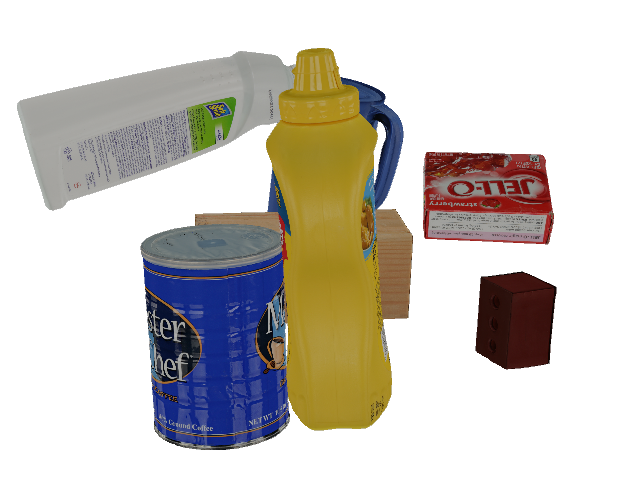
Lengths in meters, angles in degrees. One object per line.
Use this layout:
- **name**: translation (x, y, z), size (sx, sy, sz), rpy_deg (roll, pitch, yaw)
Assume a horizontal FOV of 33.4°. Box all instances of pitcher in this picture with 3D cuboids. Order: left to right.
- **pitcher**: translation (0.006, -0.084, 1.369), size (0.144, 0.243, 0.149), rpy_deg (4, 21, -16)

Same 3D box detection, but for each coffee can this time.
- **coffee can**: translation (-0.075, 0.067, 0.781), size (0.103, 0.140, 0.103), rpy_deg (-1, 15, 0)

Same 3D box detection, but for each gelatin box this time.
- **gelatin box**: translation (0.118, -0.032, 0.760), size (0.089, 0.030, 0.073), rpy_deg (2, 38, 5)

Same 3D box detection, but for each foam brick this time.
- **foam brick**: translation (0.182, 0.074, 0.998), size (0.051, 0.078, 0.053), rpy_deg (-7, 18, -26)

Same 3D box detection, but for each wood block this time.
- **wood block**: translation (-0.020, 0.026, 1.061), size (0.206, 0.091, 0.090), rpy_deg (-1, 20, -8)

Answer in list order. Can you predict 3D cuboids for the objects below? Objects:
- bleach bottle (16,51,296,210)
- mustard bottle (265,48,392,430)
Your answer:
- **bleach bottle**: translation (-0.125, -0.104, 0.919), size (0.250, 0.068, 0.102), rpy_deg (-16, -31, -12)
- **mustard bottle**: translation (0.005, -0.004, 0.561), size (0.058, 0.192, 0.096), rpy_deg (-3, 19, 5)
